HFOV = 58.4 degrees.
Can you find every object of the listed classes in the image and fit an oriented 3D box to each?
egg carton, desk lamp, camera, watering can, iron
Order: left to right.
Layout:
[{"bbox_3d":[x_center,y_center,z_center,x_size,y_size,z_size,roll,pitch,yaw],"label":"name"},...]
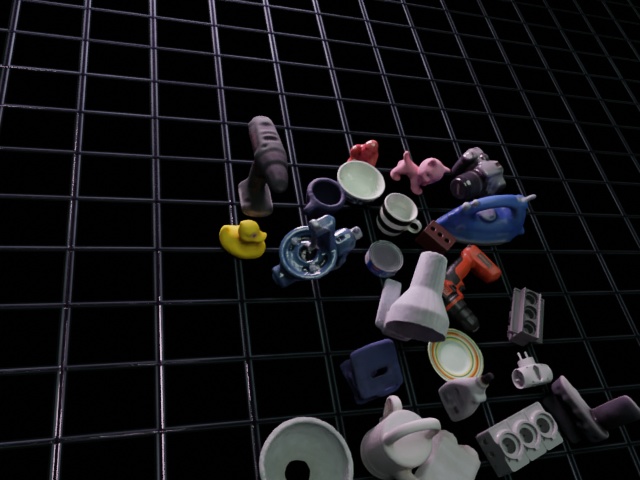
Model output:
[{"bbox_3d":[0.153,0.365,1.022,0.101,0.194,0.172,-21,66,-29],"label":"watering can"},{"bbox_3d":[0.192,0.131,1.179,0.118,0.213,0.203,20,53,-6],"label":"desk lamp"},{"bbox_3d":[0.235,0.441,1.078,0.107,0.069,0.150,35,53,5],"label":"egg carton"},{"bbox_3d":[0.409,-0.171,1.527,0.137,0.100,0.143,-22,67,-30],"label":"camera"},{"bbox_3d":[0.410,-0.066,1.432,0.259,0.141,0.118,-4,59,-22],"label":"iron"}]

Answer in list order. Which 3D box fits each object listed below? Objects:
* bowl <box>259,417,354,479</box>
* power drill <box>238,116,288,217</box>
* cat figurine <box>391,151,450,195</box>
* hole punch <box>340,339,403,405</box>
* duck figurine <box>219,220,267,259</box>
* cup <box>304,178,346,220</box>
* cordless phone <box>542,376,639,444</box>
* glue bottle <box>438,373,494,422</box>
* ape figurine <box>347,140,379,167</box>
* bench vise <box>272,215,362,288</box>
[{"bbox_3d":[-0.030,0.404,1.006,0.168,0.074,0.167,9,55,-13],"label":"bowl"},{"bbox_3d":[-0.122,-0.146,1.255,0.076,0.208,0.229,-2,59,-20],"label":"power drill"},{"bbox_3d":[0.262,-0.183,1.472,0.128,0.117,0.067,33,53,4],"label":"cat figurine"},{"bbox_3d":[0.110,0.262,1.140,0.109,0.091,0.101,-15,64,-27],"label":"hole punch"},{"bbox_3d":[-0.162,-0.012,1.229,0.104,0.086,0.077,21,53,-5],"label":"duck figurine"},{"bbox_3d":[-0.003,-0.075,1.321,0.091,0.095,0.118,41,54,10],"label":"cup"},{"bbox_3d":[0.571,0.338,1.194,0.094,0.185,0.147,-26,69,-31],"label":"cordless phone"},{"bbox_3d":[0.296,0.299,1.130,0.037,0.173,0.078,-9,61,-24],"label":"glue bottle"},{"bbox_3d":[0.120,-0.221,1.463,0.076,0.092,0.077,-15,64,-27],"label":"ape figurine"},{"bbox_3d":[0.002,-0.003,1.197,0.121,0.219,0.208,40,54,9],"label":"bench vise"}]
